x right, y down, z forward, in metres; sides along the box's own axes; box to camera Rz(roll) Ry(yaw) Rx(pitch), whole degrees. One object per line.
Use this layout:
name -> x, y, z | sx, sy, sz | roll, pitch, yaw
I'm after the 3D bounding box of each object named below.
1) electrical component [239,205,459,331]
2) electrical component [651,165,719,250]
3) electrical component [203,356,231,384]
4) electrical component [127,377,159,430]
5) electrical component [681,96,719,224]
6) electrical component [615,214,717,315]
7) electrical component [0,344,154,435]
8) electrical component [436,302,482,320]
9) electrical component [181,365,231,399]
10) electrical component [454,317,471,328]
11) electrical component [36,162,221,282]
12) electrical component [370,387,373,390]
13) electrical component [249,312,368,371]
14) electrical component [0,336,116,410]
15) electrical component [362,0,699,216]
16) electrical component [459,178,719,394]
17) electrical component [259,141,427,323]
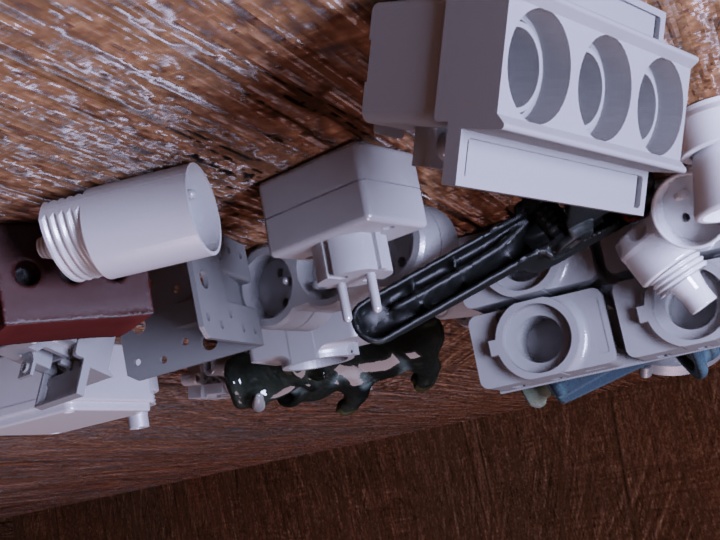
electrical component -> 0.000, 0.000, 0.648 | 0.138, 0.052, 0.074 | -20, 165, 33
electrical component -> 0.210, -0.051, 0.602 | 0.079, 0.043, 0.077 | -48, 164, 34
electrical component -> -0.110, 0.084, 0.958 | 0.062, 0.043, 0.043 | 2, 162, -43
electrical component -> -0.199, 0.109, 0.948 | 0.043, 0.062, 0.043 | -10, 168, -2
electrical component -> 0.186, -0.056, 0.545 | 0.045, 0.055, 0.045 | -10, 168, -2
electrical component -> 0.186, -0.003, 0.640 | 0.043, 0.062, 0.043 | -33, 166, -9
electrical component -> -0.242, 0.096, 0.866 | 0.109, 0.056, 0.109 | -16, 167, 22
electrical component -> 0.060, 0.017, 0.804 | 0.078, 0.040, 0.040 | -4, 166, -28
electrical component -> -0.128, 0.102, 1.022 | 0.055, 0.048, 0.066 | -8, 169, 25
electrical component -> 0.103, 0.026, 0.870 | 0.045, 0.045, 0.055 | -20, 164, 36
electrical component -> -0.109, -0.019, 0.492 | 0.081, 0.043, 0.043 | -13, 168, 10
electrical component -> 0.000, 0.081, 0.993 | 0.035, 0.061, 0.035 | -10, 168, -2
electrical component -> -0.036, 0.042, 0.801 | 0.089, 0.055, 0.050 | -15, 167, 20
electrical component -> -0.176, 0.035, 0.621 | 0.042, 0.081, 0.064 | -20, 142, 36
electrical component -> 0.062, -0.064, 0.381 | 0.063, 0.078, 0.121 | 8, -177, 42
electrical component -> 0.163, 0.010, 0.705 | 0.186, 0.105, 0.060 | -15, 167, 20
electrical component -> -0.005, -0.014, 0.524 | 0.066, 0.076, 0.047 | -20, 165, 37
